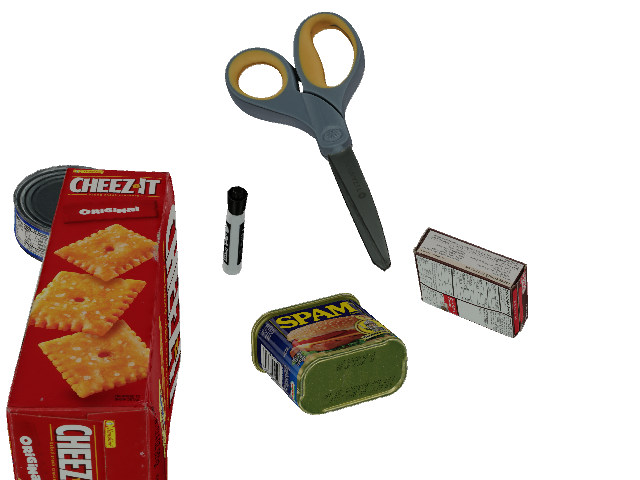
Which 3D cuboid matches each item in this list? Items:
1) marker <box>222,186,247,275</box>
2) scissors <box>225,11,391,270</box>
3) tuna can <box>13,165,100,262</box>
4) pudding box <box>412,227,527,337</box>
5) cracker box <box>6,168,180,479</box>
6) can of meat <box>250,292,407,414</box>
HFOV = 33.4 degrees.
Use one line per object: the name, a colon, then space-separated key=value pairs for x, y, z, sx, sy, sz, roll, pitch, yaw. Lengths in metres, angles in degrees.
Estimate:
marker: x=-0.082 y=-0.009 z=1.018 sx=0.020 sy=0.020 sz=0.121 roll=0 pitch=-38 yaw=-8
scissors: x=-0.011 y=-0.059 z=0.620 sx=0.096 sy=0.201 sz=0.016 roll=-8 pitch=-38 yaw=10
tuna can: x=-0.181 y=-0.018 z=0.783 sx=0.086 sy=0.034 sz=0.086 roll=8 pitch=36 yaw=-6
pudding box: x=0.153 y=0.043 z=1.081 sx=0.114 sy=0.039 sz=0.090 roll=20 pitch=-32 yaw=25
cracker box: x=-0.116 y=0.082 z=0.593 sx=0.072 sy=0.164 sz=0.213 roll=1 pitch=33 yaw=-5
can of meat: x=0.008 y=0.091 z=0.853 sx=0.101 sy=0.057 sz=0.084 roll=-12 pitch=27 yaw=-25
